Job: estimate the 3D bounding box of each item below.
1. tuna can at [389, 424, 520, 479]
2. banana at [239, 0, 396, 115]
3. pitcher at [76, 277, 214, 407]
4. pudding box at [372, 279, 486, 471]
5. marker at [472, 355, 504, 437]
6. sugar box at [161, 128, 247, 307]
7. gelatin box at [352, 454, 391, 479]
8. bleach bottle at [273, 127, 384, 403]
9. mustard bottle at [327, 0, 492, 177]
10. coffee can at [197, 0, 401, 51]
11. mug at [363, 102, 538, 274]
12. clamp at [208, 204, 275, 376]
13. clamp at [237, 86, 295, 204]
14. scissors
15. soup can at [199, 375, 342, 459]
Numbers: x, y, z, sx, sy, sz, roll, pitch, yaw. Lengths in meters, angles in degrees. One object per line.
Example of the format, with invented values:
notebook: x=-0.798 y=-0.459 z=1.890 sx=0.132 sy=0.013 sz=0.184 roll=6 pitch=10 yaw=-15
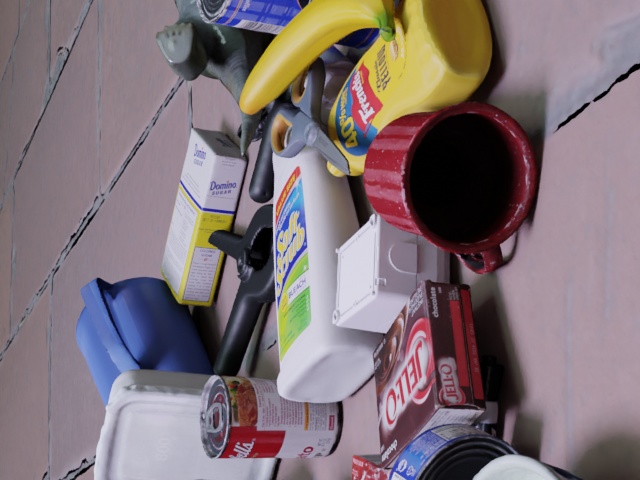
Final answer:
tuna can: x=0.083 y=0.155 z=0.641 sx=0.034 sy=0.086 sz=0.086 roll=-164 pitch=80 yaw=-66
banana: x=-0.002 y=-0.151 z=0.793 sx=0.198 sy=0.037 sz=0.069 roll=-20 pitch=40 yaw=56
pitcher: x=-0.178 y=0.151 z=1.138 sx=0.243 sy=0.149 sz=0.145 roll=54 pitch=133 yaw=50
pudding box: x=0.070 y=0.092 z=0.707 sx=0.114 sy=0.039 sz=0.090 roll=112 pitch=160 yaw=-55
marker: x=0.102 y=0.134 z=0.681 sx=0.020 sy=0.020 sz=0.121 roll=-172 pitch=87 yaw=-65
sugar box: x=-0.130 y=-0.026 z=1.177 sx=0.093 sy=0.048 sz=0.176 roll=48 pitch=125 yaw=57
gelatin box: x=0.051 y=0.197 z=0.765 sx=0.089 sy=0.030 sz=0.073 roll=178 pitch=96 yaw=-66
bleach bottle: x=-0.006 y=0.001 z=0.889 sx=0.103 sy=0.068 sz=0.251 roll=127 pitch=142 yaw=-48
mustard bottle: x=0.053 y=-0.103 z=0.785 sx=0.192 sy=0.058 sz=0.096 roll=131 pitch=139 yaw=-52
coffee can: x=-0.017 y=-0.214 z=0.857 sx=0.103 sy=0.140 sz=0.103 roll=-175 pitch=90 yaw=-65
mug: x=0.084 y=-0.031 z=0.688 sx=0.117 sy=0.093 sz=0.082 roll=62 pitch=166 yaw=-15
clamp: x=-0.064 y=0.019 z=1.035 sx=0.210 sy=0.036 sz=0.164 roll=-52 pitch=39 yaw=46
clamp: x=-0.039 y=-0.132 z=1.010 sx=0.172 sy=0.039 sz=0.120 roll=-65 pitch=31 yaw=23
scissors: x=0.000 y=-0.099 z=0.812 sx=0.202 sy=0.016 sz=0.096 roll=-164 pitch=88 yaw=-71
soup can: x=-0.041 y=0.147 z=0.887 sx=0.069 sy=0.102 sz=0.068 roll=-175 pitch=90 yaw=-65
